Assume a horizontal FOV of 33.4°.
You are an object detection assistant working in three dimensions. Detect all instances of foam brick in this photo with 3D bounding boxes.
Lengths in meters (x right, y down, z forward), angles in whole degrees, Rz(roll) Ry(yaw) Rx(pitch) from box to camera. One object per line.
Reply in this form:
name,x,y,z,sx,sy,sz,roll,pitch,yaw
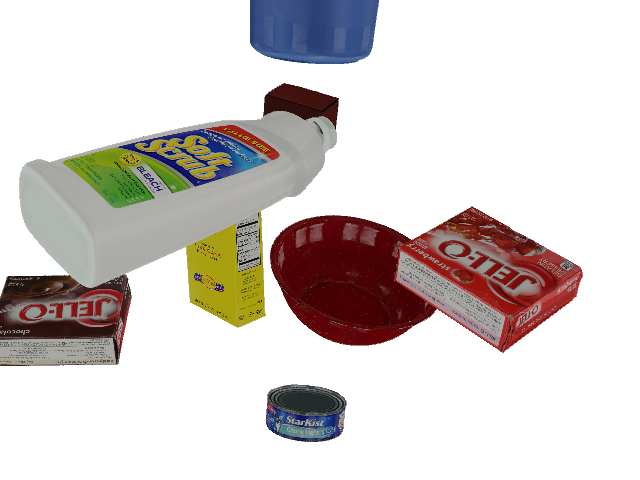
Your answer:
foam brick,-0.024,-0.148,1.272,0.078,0.053,0.051,18,32,20

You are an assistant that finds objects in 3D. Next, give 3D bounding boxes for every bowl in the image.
bowl,0.028,0.046,0.982,0.162,0.055,0.162,10,36,-7

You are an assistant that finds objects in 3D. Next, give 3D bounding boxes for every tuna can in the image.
tuna can,-0.016,0.186,1.150,0.086,0.034,0.086,5,12,-1

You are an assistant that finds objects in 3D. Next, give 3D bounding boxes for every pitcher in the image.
pitcher,0.006,-0.273,0.888,0.145,0.243,0.149,7,19,8

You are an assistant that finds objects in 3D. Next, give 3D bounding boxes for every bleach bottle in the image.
bleach bottle,-0.093,-0.051,0.815,0.250,0.068,0.103,-25,52,-35

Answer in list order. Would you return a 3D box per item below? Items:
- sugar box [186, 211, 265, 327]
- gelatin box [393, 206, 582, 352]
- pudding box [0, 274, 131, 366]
sugar box,-0.104,-0.006,1.127,0.048,0.176,0.093,-22,29,-37
gelatin box,0.102,0.021,0.652,0.073,0.030,0.089,-27,47,-37
pudding box,-0.230,0.070,0.948,0.113,0.039,0.090,-3,33,-1
